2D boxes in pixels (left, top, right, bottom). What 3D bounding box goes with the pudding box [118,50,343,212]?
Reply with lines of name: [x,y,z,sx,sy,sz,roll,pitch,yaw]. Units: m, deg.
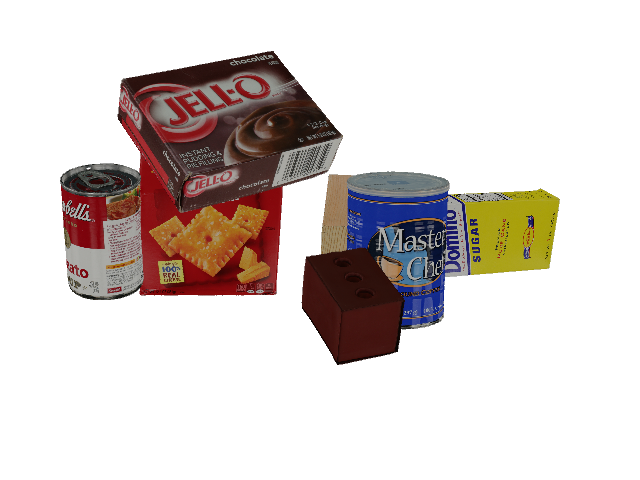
pudding box: [-0.057,-0.071,0.667,0.113,0.090,0.039,-16,-35,-32]

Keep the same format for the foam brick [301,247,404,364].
foam brick: [0.024,0.049,0.816,0.053,0.051,0.078,-10,35,-20]

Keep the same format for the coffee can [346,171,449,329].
coffee can: [0.077,0.008,1.081,0.103,0.140,0.103,0,14,0]

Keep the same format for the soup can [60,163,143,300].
soup can: [-0.188,-0.008,0.928,0.068,0.102,0.068,2,26,-1]

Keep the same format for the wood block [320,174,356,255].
wood block: [0.051,-0.023,1.644,0.091,0.090,0.206,3,25,2]

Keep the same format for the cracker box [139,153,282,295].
cracker box: [-0.127,-0.043,1.235,0.164,0.214,0.072,1,22,-8]

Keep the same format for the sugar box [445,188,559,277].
sugar box: [0.193,-0.008,1.259,0.176,0.093,0.048,-5,21,-25]
